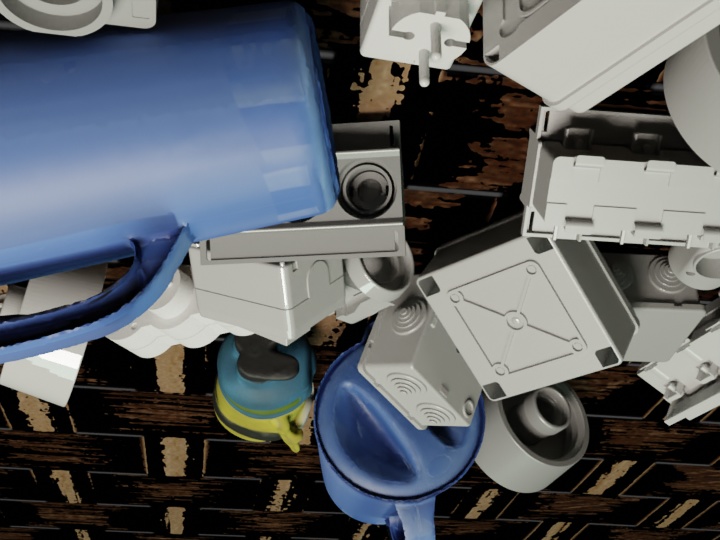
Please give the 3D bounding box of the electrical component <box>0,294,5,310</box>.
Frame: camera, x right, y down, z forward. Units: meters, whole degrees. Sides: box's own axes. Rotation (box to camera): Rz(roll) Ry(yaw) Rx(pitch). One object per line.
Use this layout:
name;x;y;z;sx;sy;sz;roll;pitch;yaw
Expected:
electrical component;-0.267;0.048;0.849;0.044;0.044;0.065;-9;145;17

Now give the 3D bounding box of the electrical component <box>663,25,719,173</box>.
electrical component;0.201;-0.090;0.525;0.108;0.108;0.060;7;157;-12

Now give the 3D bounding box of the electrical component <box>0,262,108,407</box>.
electrical component;-0.225;0.037;0.765;0.060;0.108;0.108;17;148;-15

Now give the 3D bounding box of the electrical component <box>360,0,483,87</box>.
electrical component;0.032;-0.121;0.499;0.047;0.075;0.083;7;151;-11

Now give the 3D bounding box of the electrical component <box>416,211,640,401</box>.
electrical component;0.113;0.021;0.724;0.109;0.056;0.108;-23;106;36

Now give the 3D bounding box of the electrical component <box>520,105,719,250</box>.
electrical component;0.162;-0.050;0.626;0.121;0.063;0.078;3;111;-5

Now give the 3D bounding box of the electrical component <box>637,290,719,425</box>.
electrical component;0.276;0.062;0.833;0.063;0.078;0.121;37;144;-4

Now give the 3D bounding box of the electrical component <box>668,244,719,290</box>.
electrical component;0.255;-0.022;0.708;0.079;0.044;0.077;4;151;-6

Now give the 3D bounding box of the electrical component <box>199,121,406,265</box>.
electrical component;-0.034;-0.045;0.644;0.121;0.078;0.063;-3;180;6

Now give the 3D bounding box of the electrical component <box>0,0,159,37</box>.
electrical component;-0.135;-0.143;0.481;0.089;0.055;0.050;5;151;-8

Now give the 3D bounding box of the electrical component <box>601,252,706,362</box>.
electrical component;0.195;0.027;0.794;0.100;0.048;0.099;2;151;-3

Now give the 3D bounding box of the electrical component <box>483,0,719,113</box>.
electrical component;0.113;-0.131;0.477;0.057;0.078;0.113;23;144;-30

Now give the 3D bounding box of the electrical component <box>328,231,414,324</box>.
electrical component;0.000;0.000;0.740;0.078;0.058;0.057;22;147;-33

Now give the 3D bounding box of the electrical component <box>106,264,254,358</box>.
electrical component;-0.135;0.019;0.781;0.138;0.052;0.074;-14;148;24

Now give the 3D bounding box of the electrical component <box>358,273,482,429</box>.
electrical component;0.054;0.058;0.787;0.048;0.099;0.099;-5;140;40

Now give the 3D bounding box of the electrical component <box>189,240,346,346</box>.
electrical component;-0.065;0.005;0.702;0.096;0.062;0.061;12;119;33

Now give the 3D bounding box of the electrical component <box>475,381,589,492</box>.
electrical component;0.148;0.130;0.927;0.108;0.108;0.060;16;142;-26
